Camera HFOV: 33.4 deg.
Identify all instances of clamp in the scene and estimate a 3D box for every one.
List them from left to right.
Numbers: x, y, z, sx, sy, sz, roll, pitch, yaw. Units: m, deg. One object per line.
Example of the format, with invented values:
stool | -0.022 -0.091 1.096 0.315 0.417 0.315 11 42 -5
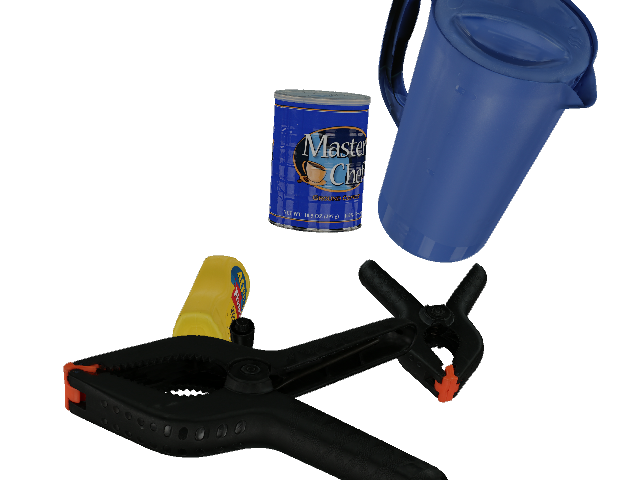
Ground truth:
clamp | -0.034 0.082 0.594 0.210 0.036 0.164 6 25 4
clamp | 0.110 0.072 0.950 0.120 0.039 0.171 -8 41 -9

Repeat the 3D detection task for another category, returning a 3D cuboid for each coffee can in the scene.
coffee can | -0.002 -0.087 1.145 0.103 0.140 0.103 3 12 -1

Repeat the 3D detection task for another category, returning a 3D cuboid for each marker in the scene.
marker | -0.060 0.104 0.829 0.020 0.121 0.020 1 44 -2

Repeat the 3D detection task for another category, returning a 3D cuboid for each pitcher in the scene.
pitcher | 0.119 -0.101 0.904 0.145 0.149 0.243 6 -40 -10

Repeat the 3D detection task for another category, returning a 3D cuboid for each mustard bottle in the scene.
mustard bottle | -0.114 0.071 1.166 0.058 0.096 0.191 1 28 6
